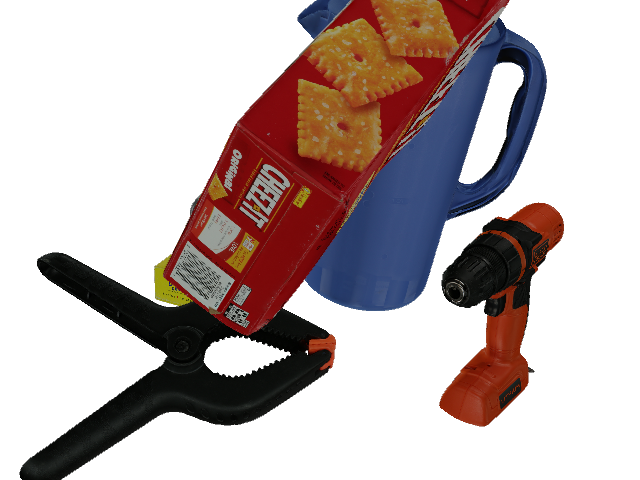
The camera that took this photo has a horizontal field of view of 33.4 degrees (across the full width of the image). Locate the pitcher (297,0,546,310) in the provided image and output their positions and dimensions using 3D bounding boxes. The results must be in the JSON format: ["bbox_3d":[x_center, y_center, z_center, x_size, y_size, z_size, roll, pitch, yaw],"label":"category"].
[{"bbox_3d":[0.062,-0.067,0.827,0.144,0.243,0.149,-20,42,-38],"label":"pitcher"}]

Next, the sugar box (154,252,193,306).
[{"bbox_3d":[-0.091,0.018,1.135,0.093,0.048,0.176,13,31,21],"label":"sugar box"}]

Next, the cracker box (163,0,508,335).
[{"bbox_3d":[0.013,-0.064,0.612,0.072,0.213,0.164,38,-35,2],"label":"cracker box"}]

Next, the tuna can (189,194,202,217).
[{"bbox_3d":[-0.071,-0.013,0.940,0.086,0.034,0.086,1,38,-1],"label":"tuna can"}]

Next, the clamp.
[{"bbox_3d":[-0.097,0.070,0.711,0.210,0.164,0.036,-8,-30,-8],"label":"clamp"}]

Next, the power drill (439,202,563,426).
[{"bbox_3d":[0.156,0.072,0.966,0.057,0.188,0.184,24,33,29],"label":"power drill"}]
